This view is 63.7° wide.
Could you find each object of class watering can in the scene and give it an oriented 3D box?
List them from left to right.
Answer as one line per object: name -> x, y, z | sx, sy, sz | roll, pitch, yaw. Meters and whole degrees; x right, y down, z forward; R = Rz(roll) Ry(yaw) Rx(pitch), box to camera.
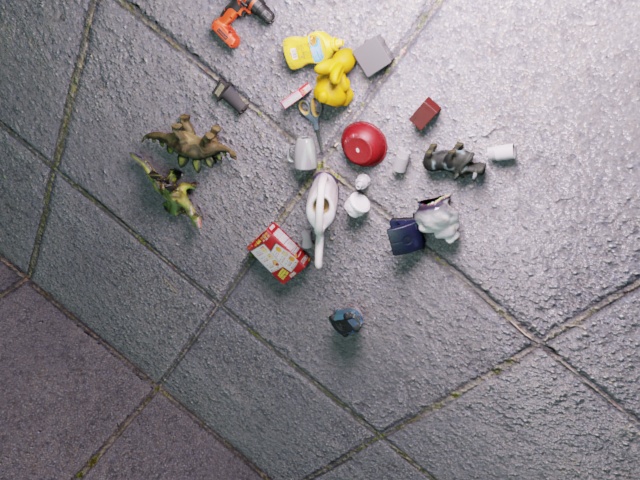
watering can -> 0.005, -0.089, 1.775 | 0.104, 0.230, 0.339 | 6, 126, 4

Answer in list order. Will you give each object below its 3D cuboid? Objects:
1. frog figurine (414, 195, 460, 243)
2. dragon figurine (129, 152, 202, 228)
frog figurine -> 0.383, -0.054, 1.658 | 0.137, 0.124, 0.158 | -19, 99, 16
dragon figurine -> -0.637, -0.189, 2.150 | 0.413, 0.124, 0.237 | 36, 140, 15
